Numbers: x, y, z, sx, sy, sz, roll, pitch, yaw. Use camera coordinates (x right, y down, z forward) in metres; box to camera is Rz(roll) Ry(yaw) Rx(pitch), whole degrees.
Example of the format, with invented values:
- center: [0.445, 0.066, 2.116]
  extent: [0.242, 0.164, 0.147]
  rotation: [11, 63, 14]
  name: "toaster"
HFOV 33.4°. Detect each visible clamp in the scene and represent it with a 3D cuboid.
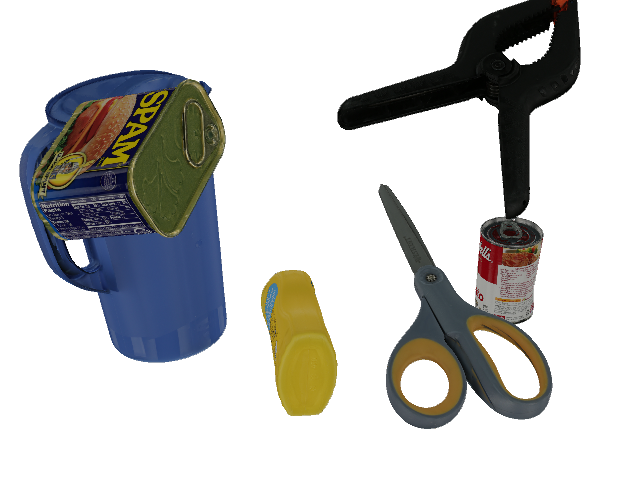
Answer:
- center: [0.140, -0.113, 0.809]
  extent: [0.165, 0.209, 0.036]
  rotation: [39, -21, 28]
  name: "clamp"

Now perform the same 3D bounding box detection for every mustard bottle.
- center: [-0.026, 0.085, 1.075]
  extent: [0.058, 0.096, 0.191]
  rotation: [-3, 28, -9]
  name: "mustard bottle"

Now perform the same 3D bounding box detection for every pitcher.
- center: [-0.158, -0.015, 0.927]
  extent: [0.149, 0.243, 0.145]
  rotation: [-5, 26, 2]
  name: "pitcher"

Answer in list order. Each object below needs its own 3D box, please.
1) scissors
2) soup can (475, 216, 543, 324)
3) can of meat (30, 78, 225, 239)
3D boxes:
- center: [0.052, 0.037, 0.619]
  extent: [0.096, 0.016, 0.202]
  rotation: [-24, 45, -19]
  name: "scissors"
- center: [0.208, 0.033, 1.184]
  extent: [0.068, 0.102, 0.068]
  rotation: [0, 29, 0]
  name: "soup can"
- center: [-0.118, -0.048, 0.654]
  extent: [0.084, 0.102, 0.057]
  rotation: [-4, -46, 29]
  name: "can of meat"
